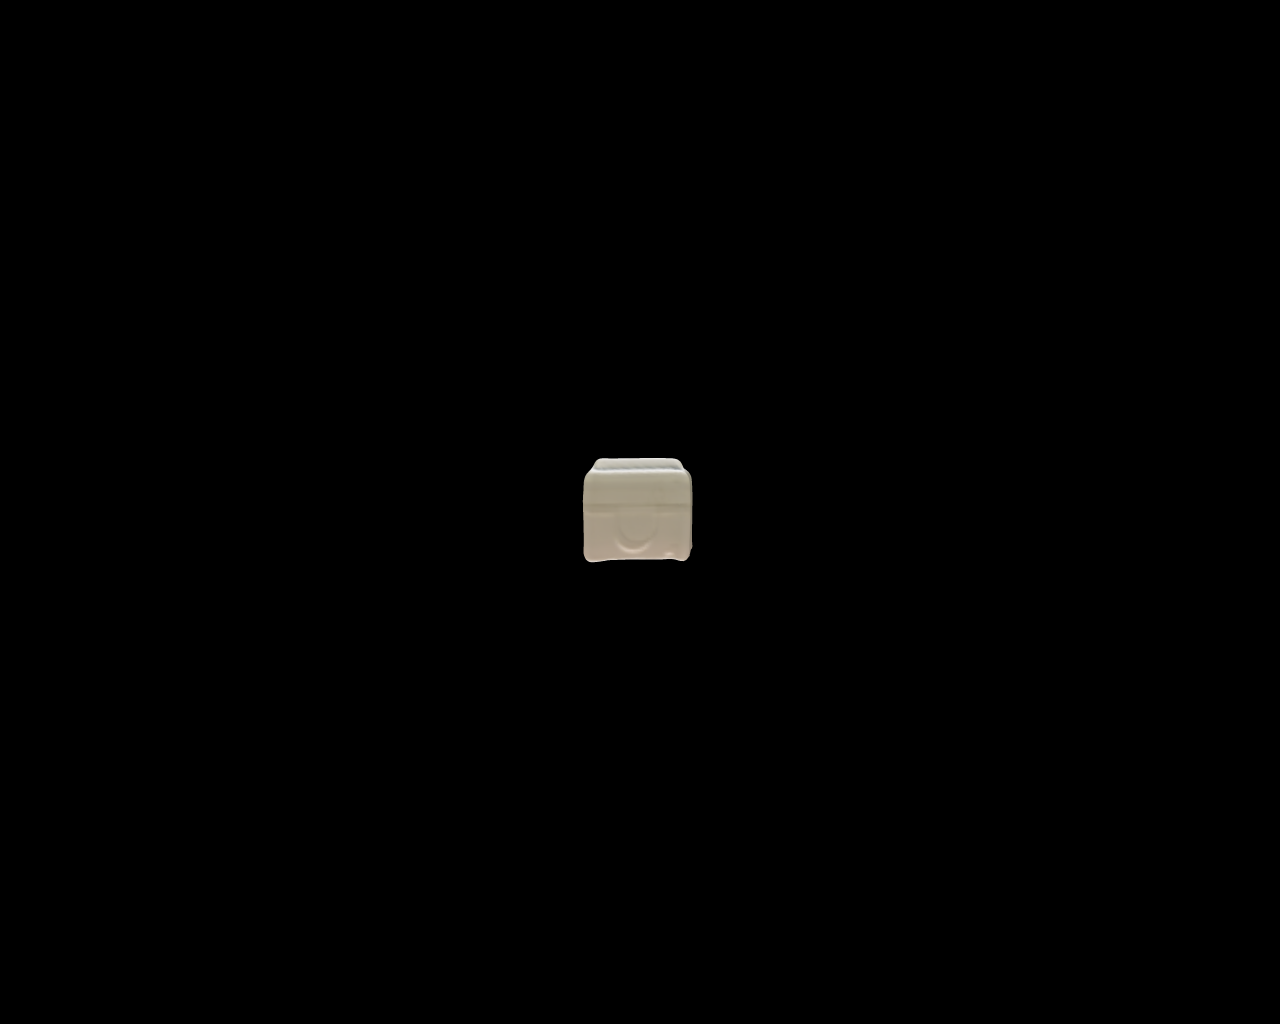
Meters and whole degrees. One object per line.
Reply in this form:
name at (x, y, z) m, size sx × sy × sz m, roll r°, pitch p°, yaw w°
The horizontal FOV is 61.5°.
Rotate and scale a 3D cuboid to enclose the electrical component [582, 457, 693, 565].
electrical component at (0.001, -0.003, 0.650) m, size 0.062 × 0.061 × 0.096 m, roll 0°, pitch 2°, yaw 4°
